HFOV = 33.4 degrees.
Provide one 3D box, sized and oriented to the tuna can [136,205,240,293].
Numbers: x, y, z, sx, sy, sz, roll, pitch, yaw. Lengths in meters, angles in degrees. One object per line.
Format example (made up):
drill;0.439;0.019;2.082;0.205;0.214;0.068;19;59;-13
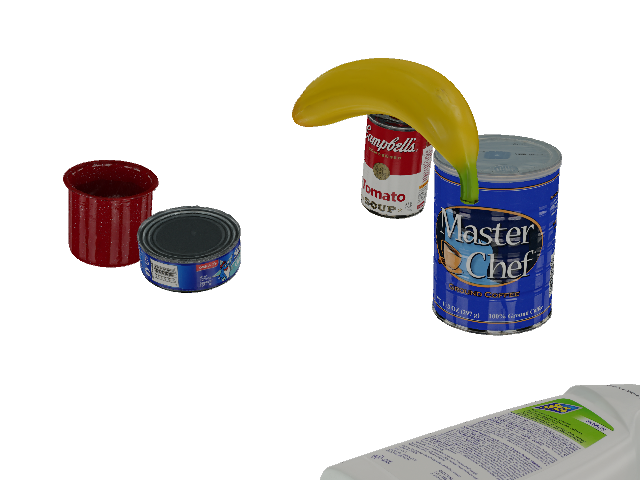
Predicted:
tuna can;-0.109;0.007;0.890;0.086;0.034;0.086;1;33;-1

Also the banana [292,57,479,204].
banana;0.042;-0.086;0.699;0.037;0.070;0.198;18;9;-38

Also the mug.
mug;-0.211;-0.031;1.083;0.093;0.081;0.117;6;27;-3

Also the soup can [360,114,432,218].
soup can;0.076;-0.082;1.067;0.068;0.102;0.068;2;32;-2

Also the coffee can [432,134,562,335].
coffee can;0.145;-0.007;0.889;0.103;0.140;0.103;-2;23;1

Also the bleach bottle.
bleach bottle;0.125;0.131;0.590;0.250;0.068;0.103;-12;23;-33
